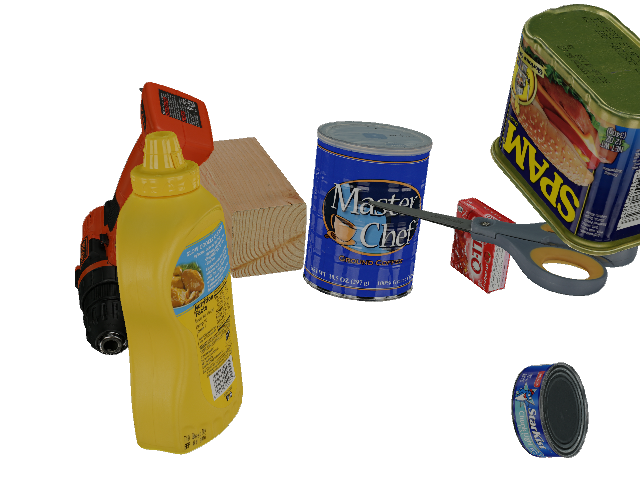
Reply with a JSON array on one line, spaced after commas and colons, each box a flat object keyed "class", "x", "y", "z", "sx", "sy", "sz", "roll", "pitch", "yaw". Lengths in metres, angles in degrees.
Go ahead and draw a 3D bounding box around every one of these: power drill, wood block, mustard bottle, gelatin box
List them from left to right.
[{"class": "power drill", "x": -0.150, "y": -0.021, "z": 0.875, "sx": 0.057, "sy": 0.188, "sz": 0.184, "roll": 18, "pitch": 27, "yaw": -25}, {"class": "mustard bottle", "x": -0.088, "y": 0.027, "z": 0.659, "sx": 0.058, "sy": 0.192, "sz": 0.096, "roll": 5, "pitch": 21, "yaw": 21}, {"class": "wood block", "x": -0.093, "y": -0.045, "z": 1.318, "sx": 0.090, "sy": 0.090, "sz": 0.206, "roll": -7, "pitch": 30, "yaw": -19}, {"class": "gelatin box", "x": 0.186, "y": 0.005, "z": 1.235, "sx": 0.030, "sy": 0.089, "sz": 0.073, "roll": -13, "pitch": 32, "yaw": -28}]

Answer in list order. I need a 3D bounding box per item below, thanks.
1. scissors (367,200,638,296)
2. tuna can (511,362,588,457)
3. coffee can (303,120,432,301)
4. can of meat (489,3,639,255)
[{"class": "scissors", "x": 0.123, "y": 0.003, "z": 0.764, "sx": 0.202, "sy": 0.016, "sz": 0.096, "roll": 6, "pitch": 30, "yaw": 14}, {"class": "tuna can", "x": 0.210, "y": 0.155, "z": 0.977, "sx": 0.034, "sy": 0.086, "sz": 0.085, "roll": -10, "pitch": -7, "yaw": 40}, {"class": "coffee can", "x": 0.041, "y": -0.028, "z": 0.966, "sx": 0.103, "sy": 0.140, "sz": 0.103, "roll": 5, "pitch": 18, "yaw": -2}, {"class": "can of meat", "x": 0.135, "y": -0.058, "z": 0.539, "sx": 0.057, "sy": 0.084, "sz": 0.102, "roll": -15, "pitch": 47, "yaw": -19}]
